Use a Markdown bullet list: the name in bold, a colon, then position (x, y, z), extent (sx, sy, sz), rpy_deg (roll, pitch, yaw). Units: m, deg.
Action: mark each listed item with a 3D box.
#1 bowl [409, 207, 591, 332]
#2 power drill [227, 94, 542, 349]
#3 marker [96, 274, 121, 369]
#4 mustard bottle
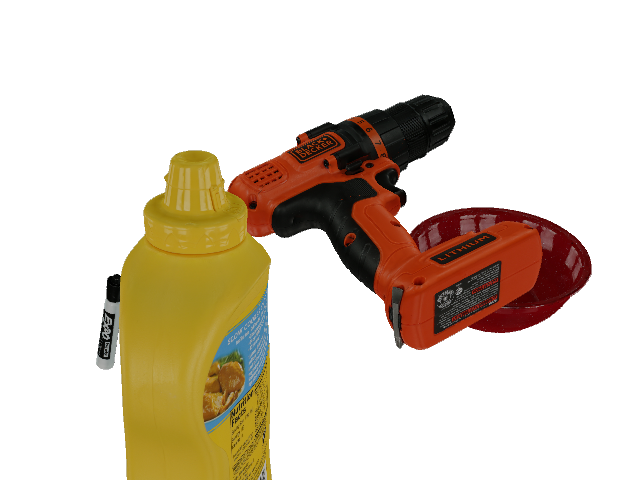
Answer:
- **bowl**: position (0.154, 0.033, 0.945), extent (0.162, 0.055, 0.162), rpy_deg (1, 32, -1)
- **power drill**: position (0.056, -0.021, 0.707), extent (0.184, 0.057, 0.188), rpy_deg (-28, 44, -21)
- **marker**: position (-0.216, 0.084, 1.100), extent (0.020, 0.121, 0.020), rpy_deg (10, 35, -8)
- **mustard bottle**: position (-0.051, 0.055, 0.452), extent (0.058, 0.192, 0.096), rpy_deg (9, 26, 15)
